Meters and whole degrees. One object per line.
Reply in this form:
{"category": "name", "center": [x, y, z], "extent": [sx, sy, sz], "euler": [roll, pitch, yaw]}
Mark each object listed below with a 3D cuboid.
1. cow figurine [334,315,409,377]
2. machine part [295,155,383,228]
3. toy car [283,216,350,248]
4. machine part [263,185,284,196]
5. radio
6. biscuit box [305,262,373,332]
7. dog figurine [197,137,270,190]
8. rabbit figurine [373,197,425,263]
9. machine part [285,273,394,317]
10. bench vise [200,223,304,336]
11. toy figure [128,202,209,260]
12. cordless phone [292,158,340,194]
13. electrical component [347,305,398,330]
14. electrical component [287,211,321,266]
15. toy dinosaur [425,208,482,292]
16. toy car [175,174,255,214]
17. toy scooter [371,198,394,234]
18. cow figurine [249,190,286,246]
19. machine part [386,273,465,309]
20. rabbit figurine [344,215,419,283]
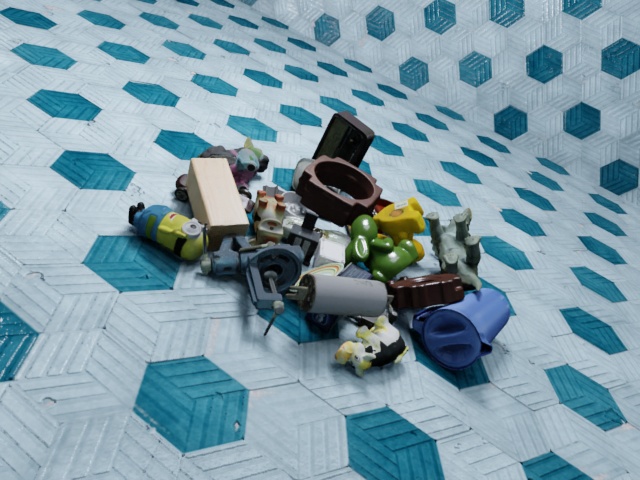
{"category": "cow figurine", "center": [0.103, 0.221, 1.060], "extent": [0.098, 0.068, 0.167], "euler": [44, 37, 21]}
{"category": "machine part", "center": [0.051, -0.128, 1.435], "extent": [0.201, 0.087, 0.201], "euler": [31, 37, 9]}
{"category": "toy car", "center": [-0.003, -0.004, 1.348], "extent": [0.202, 0.056, 0.073], "euler": [18, 31, -9]}
{"category": "machine part", "center": [-0.094, -0.114, 1.480], "extent": [0.139, 0.039, 0.084], "euler": [17, 26, -8]}
{"category": "radio", "center": [0.061, -0.261, 1.630], "extent": [0.131, 0.229, 0.073], "euler": [37, 33, 13]}
{"category": "biscuit box", "center": [0.045, 0.122, 1.178], "extent": [0.063, 0.059, 0.202], "euler": [32, 31, 14]}
{"category": "dog figurine", "center": [-0.236, -0.220, 1.490], "extent": [0.191, 0.108, 0.219], "euler": [14, 27, -10]}
{"category": "rabbit figurine", "center": [0.216, -0.002, 1.418], "extent": [0.162, 0.173, 0.122], "euler": [-24, 33, 9]}
{"category": "machine part", "center": [0.045, 0.110, 1.058], "extent": [0.243, 0.079, 0.079], "euler": [8, 33, -28]}
{"category": "bench vise", "center": [-0.129, 0.069, 1.092], "extent": [0.223, 0.128, 0.241], "euler": [6, 30, -22]}
{"category": "toy figure", "center": [-0.320, -0.021, 1.143], "extent": [0.180, 0.089, 0.082], "euler": [20, 45, 12]}
{"category": "cordless phone", "center": [-0.013, -0.139, 1.545], "extent": [0.146, 0.088, 0.184], "euler": [17, 48, -11]}
{"category": "electrical component", "center": [0.117, 0.160, 1.180], "extent": [0.102, 0.045, 0.078], "euler": [27, 29, 7]}
{"category": "electrical component", "center": [-0.036, -0.005, 1.266], "extent": [0.075, 0.119, 0.048], "euler": [23, 30, -5]}
{"category": "toy dinosaur", "center": [0.358, 0.053, 1.394], "extent": [0.131, 0.191, 0.405], "euler": [-12, 37, 14]}
{"category": "toy car", "center": [-0.263, -0.109, 1.342], "extent": [0.202, 0.053, 0.089], "euler": [21, 44, -4]}
{"category": "toy scooter", "center": [0.183, -0.073, 1.566], "extent": [0.135, 0.075, 0.184], "euler": [12, 28, -18]}
{"category": "cow figurine", "center": [-0.125, -0.035, 1.271], "extent": [0.085, 0.127, 0.195], "euler": [9, 18, -13]}
{"category": "machine part", "center": [0.239, 0.114, 1.224], "extent": [0.179, 0.056, 0.179], "euler": [-8, 2, 0]}
{"category": "rabbit figurine", "center": [0.125, 0.025, 1.316], "extent": [0.159, 0.121, 0.170], "euler": [-31, 82, -33]}
